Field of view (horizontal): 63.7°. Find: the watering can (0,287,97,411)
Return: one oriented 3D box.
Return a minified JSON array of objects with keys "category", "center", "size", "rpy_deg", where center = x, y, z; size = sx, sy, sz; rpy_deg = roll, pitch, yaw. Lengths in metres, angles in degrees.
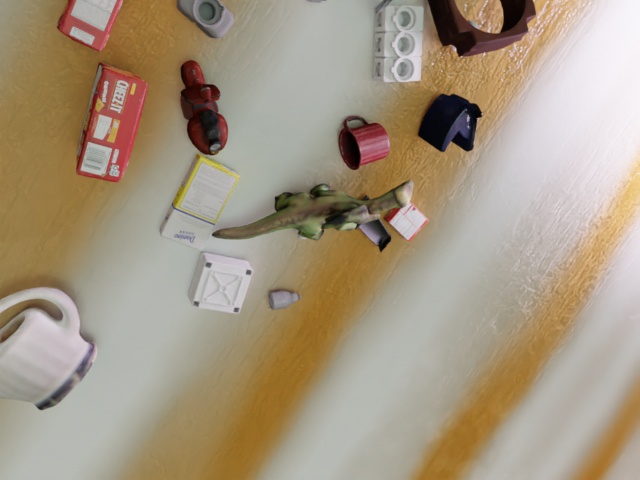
[{"category":"watering can","center":[-0.579,0.243,0.964],"size":[0.221,0.349,0.105],"rpy_deg":[47,-5,-29]}]

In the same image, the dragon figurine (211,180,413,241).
[{"category":"dragon figurine","center":[0.003,-0.052,1.027],"size":[0.413,0.122,0.242],"rpy_deg":[-17,6,-21]}]
